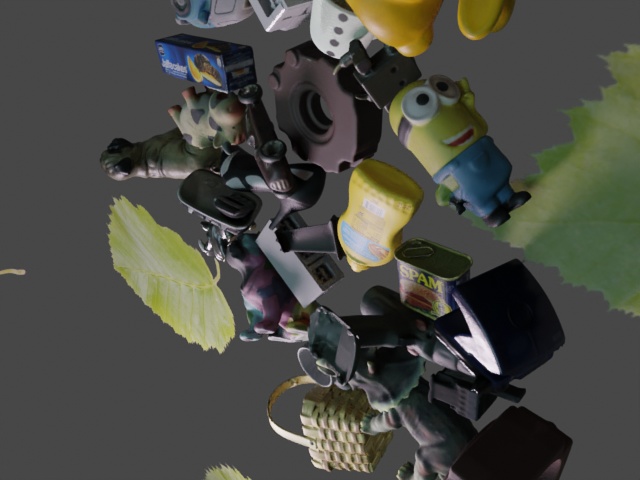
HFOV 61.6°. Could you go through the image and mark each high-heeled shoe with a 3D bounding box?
[{"bbox_3d":[-0.083,-0.128,0.883,0.145,0.086,0.249,-52,54,25],"label":"high-heeled shoe"}]

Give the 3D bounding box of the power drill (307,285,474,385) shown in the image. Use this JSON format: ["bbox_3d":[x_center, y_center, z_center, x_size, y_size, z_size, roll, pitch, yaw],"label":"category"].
[{"bbox_3d":[0.103,0.132,0.720,0.232,0.207,0.085,34,124,49],"label":"power drill"}]

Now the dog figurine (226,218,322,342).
[{"bbox_3d":[-0.081,0.075,1.010,0.108,0.191,0.219,143,129,-60],"label":"dog figurine"}]

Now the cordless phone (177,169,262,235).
[{"bbox_3d":[-0.184,-0.068,0.930,0.147,0.088,0.184,27,-178,-1],"label":"cordless phone"}]

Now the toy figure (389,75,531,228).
[{"bbox_3d":[0.145,-0.094,0.585,0.180,0.082,0.089,54,145,2],"label":"toy figure"}]

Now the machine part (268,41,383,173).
[{"bbox_3d":[0.006,-0.176,0.723,0.180,0.056,0.179,33,140,32],"label":"machine part"}]

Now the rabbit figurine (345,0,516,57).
[{"bbox_3d":[0.110,-0.252,0.477,0.173,0.122,0.162,-31,93,39],"label":"rabbit figurine"}]

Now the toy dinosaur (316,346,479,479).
[{"bbox_3d":[0.176,0.297,0.839,0.405,0.131,0.192,45,146,9],"label":"toy dinosaur"}]

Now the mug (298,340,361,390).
[{"bbox_3d":[0.035,0.201,0.944,0.110,0.107,0.080,41,144,19],"label":"mug"}]

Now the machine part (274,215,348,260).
[{"bbox_3d":[-0.002,-0.003,0.842,0.139,0.039,0.084,-1,127,14],"label":"machine part"}]

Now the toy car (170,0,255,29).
[{"bbox_3d":[-0.126,-0.351,0.724,0.103,0.109,0.161,35,134,3],"label":"toy car"}]

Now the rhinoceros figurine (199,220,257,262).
[{"bbox_3d":[-0.200,-0.015,1.108,0.112,0.073,0.190,50,146,10],"label":"rhinoceros figurine"}]

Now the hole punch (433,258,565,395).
[{"bbox_3d":[0.209,0.093,0.614,0.116,0.142,0.092,49,144,35],"label":"hole punch"}]

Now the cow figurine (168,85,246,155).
[{"bbox_3d":[-0.182,-0.203,0.919,0.195,0.085,0.127,-7,113,59],"label":"cow figurine"}]

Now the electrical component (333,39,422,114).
[{"bbox_3d":[0.066,-0.189,0.604,0.078,0.102,0.045,-43,52,16],"label":"electrical component"}]

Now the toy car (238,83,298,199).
[{"bbox_3d":[-0.083,-0.149,0.796,0.089,0.053,0.202,69,178,-55],"label":"toy car"}]

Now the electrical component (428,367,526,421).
[{"bbox_3d":[0.217,0.206,0.735,0.119,0.075,0.047,12,114,35],"label":"electrical component"}]

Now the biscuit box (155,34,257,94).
[{"bbox_3d":[-0.190,-0.292,0.879,0.203,0.063,0.059,26,134,39],"label":"biscuit box"}]

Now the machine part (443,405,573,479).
[{"bbox_3d":[0.231,0.331,0.703,0.087,0.201,0.200,31,140,38],"label":"machine part"}]

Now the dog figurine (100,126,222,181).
[{"bbox_3d":[-0.298,-0.145,1.023,0.173,0.190,0.121,25,135,38],"label":"dog figurine"}]
